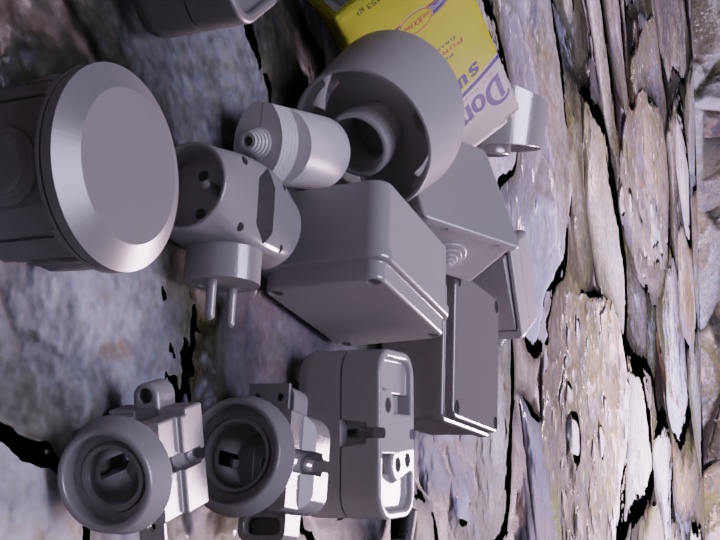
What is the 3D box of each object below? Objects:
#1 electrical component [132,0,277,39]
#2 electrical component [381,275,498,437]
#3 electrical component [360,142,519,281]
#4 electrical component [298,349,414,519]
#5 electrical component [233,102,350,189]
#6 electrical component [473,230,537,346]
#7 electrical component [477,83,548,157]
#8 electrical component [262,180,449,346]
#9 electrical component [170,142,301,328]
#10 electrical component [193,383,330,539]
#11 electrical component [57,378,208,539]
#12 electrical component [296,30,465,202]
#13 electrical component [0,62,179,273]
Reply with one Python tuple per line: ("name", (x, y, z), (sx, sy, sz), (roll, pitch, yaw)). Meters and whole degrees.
("electrical component", (-0.083, -0.158, 0.490), (0.053, 0.059, 0.095), (-58, 138, -53))
("electrical component", (0.059, 0.062, 0.783), (0.109, 0.056, 0.108), (31, 58, -62))
("electrical component", (0.050, -0.046, 0.724), (0.100, 0.048, 0.099), (16, 46, -37))
("electrical component", (-0.005, 0.095, 0.626), (0.054, 0.059, 0.095), (21, 67, -64))
("electrical component", (-0.042, -0.067, 0.590), (0.081, 0.043, 0.043), (-4, 90, -66))
("electrical component", (0.108, 0.020, 0.895), (0.061, 0.062, 0.096), (-36, 119, -63))
("electrical component", (0.101, -0.124, 0.864), (0.099, 0.099, 0.064), (-3, 95, -67))
("electrical component", (0.000, 0.000, 0.632), (0.113, 0.078, 0.057), (42, 46, -58))
("electrical component", (-0.066, -0.012, 0.525), (0.077, 0.043, 0.079), (31, 58, -62))
("electrical component", (-0.051, 0.093, 0.527), (0.057, 0.058, 0.078), (38, 53, -63))
("electrical component", (-0.093, 0.082, 0.447), (0.055, 0.048, 0.066), (-7, 93, -74))
("electrical component", (0.011, -0.088, 0.649), (0.064, 0.099, 0.099), (-47, 129, -51))
("electrical component", (-0.110, -0.038, 0.418), (0.080, 0.051, 0.080), (-4, 90, -67))
